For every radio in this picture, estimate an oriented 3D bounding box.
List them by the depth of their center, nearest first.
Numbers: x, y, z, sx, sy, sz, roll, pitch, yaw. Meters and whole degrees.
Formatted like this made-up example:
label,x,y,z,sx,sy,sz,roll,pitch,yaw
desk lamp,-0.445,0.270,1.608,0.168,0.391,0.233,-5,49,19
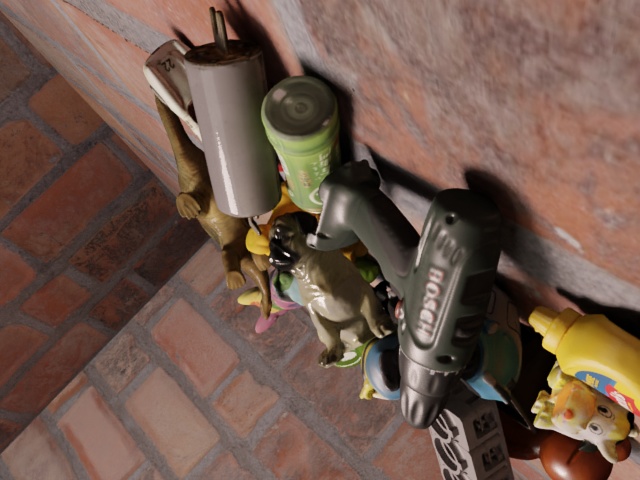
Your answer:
label,x,y,z,sx,sy,sz,roll,pitch,yaw
radio,0.191,0.134,0.695,0.230,0.073,0.131,30,164,49

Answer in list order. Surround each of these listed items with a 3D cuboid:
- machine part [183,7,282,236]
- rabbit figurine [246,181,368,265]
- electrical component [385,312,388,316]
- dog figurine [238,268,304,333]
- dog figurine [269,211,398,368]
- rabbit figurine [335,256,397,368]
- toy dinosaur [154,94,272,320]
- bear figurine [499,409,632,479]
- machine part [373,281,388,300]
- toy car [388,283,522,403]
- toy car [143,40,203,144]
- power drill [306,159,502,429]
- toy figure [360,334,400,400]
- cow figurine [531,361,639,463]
label,x,y,z,sx,sy,sz,roll,pitch,yaw
machine part,-0.086,-0.112,0.557,0.079,0.079,0.242,33,142,41
rabbit figurine,-0.002,-0.002,0.772,0.162,0.122,0.173,44,151,-23
electrical component,0.141,0.178,0.982,0.134,0.058,0.115,80,168,-75
dog figurine,-0.074,0.098,1.030,0.108,0.219,0.191,55,-158,6
dog figurine,0.010,0.055,0.707,0.190,0.121,0.172,61,170,10
rabbit figurine,0.057,0.135,0.856,0.170,0.121,0.159,46,136,38
toy dinosaur,-0.183,-0.077,0.907,0.199,0.105,0.470,-140,27,-76
bear figurine,0.303,0.268,0.725,0.196,0.120,0.131,25,164,43
machine part,0.145,0.116,0.900,0.139,0.039,0.084,34,174,33
toy car,0.155,0.089,0.570,0.162,0.103,0.109,41,176,41
toy car,-0.148,-0.171,0.720,0.201,0.073,0.056,49,168,-30
power drill,0.067,0.035,0.508,0.207,0.086,0.231,54,141,45
toy figure,0.095,0.159,0.688,0.082,0.089,0.180,6,161,4
cow figurine,0.262,0.168,0.516,0.098,0.068,0.167,26,-178,21
